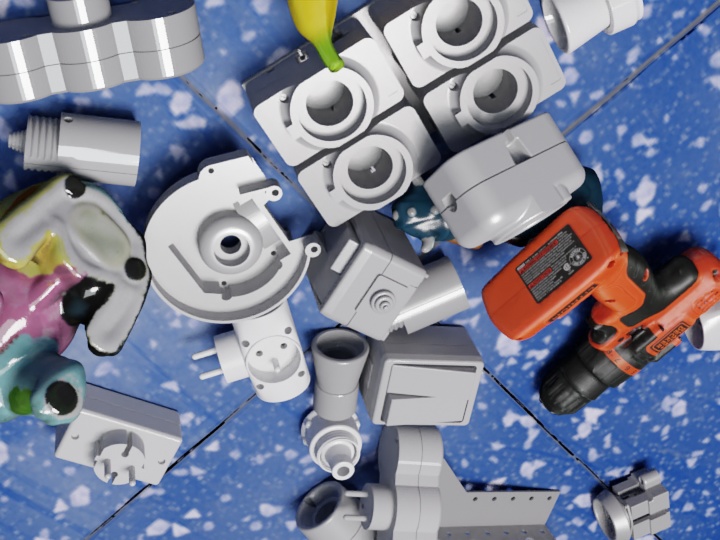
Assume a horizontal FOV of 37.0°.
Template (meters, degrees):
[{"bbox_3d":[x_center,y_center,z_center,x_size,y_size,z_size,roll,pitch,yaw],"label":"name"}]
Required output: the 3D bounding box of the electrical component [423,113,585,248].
[{"bbox_3d":[0.099,-0.056,0.713,0.095,0.054,0.059,-27,82,-29],"label":"electrical component"}]

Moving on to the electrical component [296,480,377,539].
[{"bbox_3d":[-0.020,0.208,0.893,0.055,0.055,0.047,-37,117,8],"label":"electrical component"}]

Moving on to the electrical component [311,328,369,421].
[{"bbox_3d":[-0.018,0.084,0.832,0.044,0.044,0.065,-2,124,-12],"label":"electrical component"}]

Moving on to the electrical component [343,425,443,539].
[{"bbox_3d":[0.022,0.190,0.861,0.074,0.052,0.138,6,78,-17],"label":"electrical component"}]

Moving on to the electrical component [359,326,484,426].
[{"bbox_3d":[0.054,0.083,0.836,0.096,0.061,0.061,3,118,-15],"label":"electrical component"}]

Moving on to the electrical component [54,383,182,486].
[{"bbox_3d":[-0.179,0.133,0.799,0.083,0.075,0.047,22,111,-23],"label":"electrical component"}]

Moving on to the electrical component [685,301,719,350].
[{"bbox_3d":[0.305,0.020,0.872,0.077,0.044,0.079,-14,121,-5],"label":"electrical component"}]

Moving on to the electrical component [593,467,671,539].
[{"bbox_3d":[0.244,0.214,0.965,0.055,0.048,0.066,-20,122,-11],"label":"electrical component"}]

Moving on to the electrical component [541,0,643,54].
[{"bbox_3d":[0.157,-0.177,0.726,0.055,0.045,0.045,-24,121,-1],"label":"electrical component"}]

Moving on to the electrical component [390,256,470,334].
[{"bbox_3d":[0.037,0.025,0.810,0.081,0.043,0.043,-23,121,0],"label":"electrical component"}]

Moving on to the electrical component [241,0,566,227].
[{"bbox_3d":[0.031,-0.122,0.717,0.186,0.060,0.105,-31,121,5],"label":"electrical component"}]

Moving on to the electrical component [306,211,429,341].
[{"bbox_3d":[0.000,0.000,0.756,0.061,0.096,0.061,25,110,-24],"label":"electrical component"}]

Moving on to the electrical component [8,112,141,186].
[{"bbox_3d":[-0.186,-0.080,0.698,0.081,0.043,0.043,5,117,-16],"label":"electrical component"}]

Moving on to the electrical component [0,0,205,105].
[{"bbox_3d":[-0.169,-0.152,0.656,0.138,0.052,0.073,-11,120,-8],"label":"electrical component"}]

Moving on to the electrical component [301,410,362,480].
[{"bbox_3d":[-0.019,0.139,0.849,0.048,0.062,0.048,-6,120,-10],"label":"electrical component"}]

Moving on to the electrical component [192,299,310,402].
[{"bbox_3d":[-0.084,0.061,0.800,0.079,0.044,0.077,-17,121,-4],"label":"electrical component"}]
